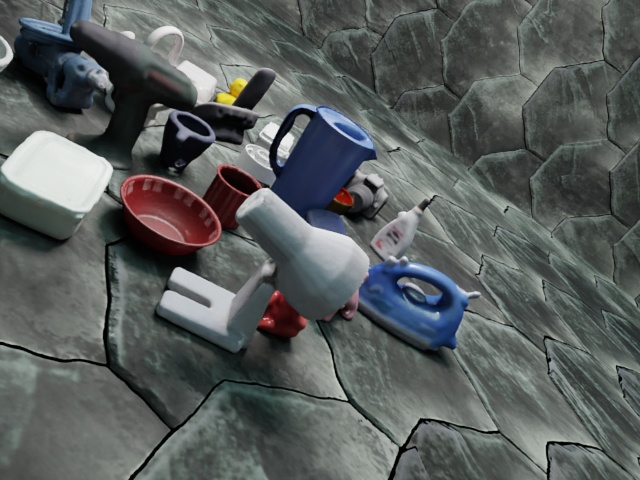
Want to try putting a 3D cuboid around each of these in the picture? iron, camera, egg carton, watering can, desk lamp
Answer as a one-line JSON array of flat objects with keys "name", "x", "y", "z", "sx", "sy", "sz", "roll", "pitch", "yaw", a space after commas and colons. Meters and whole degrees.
[{"name": "iron", "x": 0.172, "y": 0.099, "z": 1.081, "sx": 0.259, "sy": 0.141, "sz": 0.118, "roll": 30, "pitch": 25, "yaw": -17}, {"name": "camera", "x": 0.094, "y": -0.124, "z": 1.427, "sx": 0.143, "sy": 0.100, "sz": 0.137, "roll": 40, "pitch": 24, "yaw": 7}, {"name": "egg carton", "x": -0.304, "y": -0.363, "z": 1.351, "sx": 0.107, "sy": 0.069, "sz": 0.150, "roll": 30, "pitch": 25, "yaw": -16}, {"name": "watering can", "x": -0.332, "y": -0.328, "z": 1.095, "sx": 0.173, "sy": 0.194, "sz": 0.101, "roll": 35, "pitch": 24, "yaw": -6}, {"name": "desk lamp", "x": -0.071, "y": 0.047, "z": 0.754, "sx": 0.204, "sy": 0.213, "sz": 0.118, "roll": 29, "pitch": 25, "yaw": -17}]

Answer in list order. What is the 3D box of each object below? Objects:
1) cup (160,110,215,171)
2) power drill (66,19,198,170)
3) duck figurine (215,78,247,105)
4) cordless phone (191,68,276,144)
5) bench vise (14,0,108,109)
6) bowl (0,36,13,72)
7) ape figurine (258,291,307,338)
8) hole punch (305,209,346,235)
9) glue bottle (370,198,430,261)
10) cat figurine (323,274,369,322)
[{"name": "cup", "x": -0.253, "y": -0.170, "z": 1.041, "sx": 0.092, "sy": 0.095, "sz": 0.118, "roll": 32, "pitch": 24, "yaw": -10}, {"name": "power drill", "x": -0.315, "y": -0.219, "z": 0.905, "sx": 0.230, "sy": 0.208, "sz": 0.075, "roll": 4, "pitch": 40, "yaw": -51}, {"name": "duck figurine", "x": -0.217, "y": -0.372, "z": 1.465, "sx": 0.078, "sy": 0.086, "sz": 0.104, "roll": 30, "pitch": 25, "yaw": -15}, {"name": "cordless phone", "x": -0.188, "y": -0.319, "z": 1.287, "sx": 0.094, "sy": 0.185, "sz": 0.148, "roll": 47, "pitch": 26, "yaw": 22}, {"name": "bench vise", "x": -0.418, "y": -0.352, "z": 0.989, "sx": 0.207, "sy": 0.219, "sz": 0.122, "roll": 37, "pitch": 24, "yaw": 1}, {"name": "bowl", "x": -0.557, "y": -0.282, "z": 0.851, "sx": 0.168, "sy": 0.074, "sz": 0.167, "roll": 30, "pitch": 25, "yaw": -15}, {"name": "ape figurine", "x": -0.045, "y": 0.098, "z": 0.847, "sx": 0.077, "sy": 0.092, "sz": 0.076, "roll": 45, "pitch": 25, "yaw": 18}, {"name": "hole punch", "x": 0.010, "y": 0.004, "z": 1.093, "sx": 0.109, "sy": 0.091, "sz": 0.101, "roll": 8, "pitch": 37, "yaw": -48}, {"name": "glue bottle", "x": 0.189, "y": -0.027, "z": 1.293, "sx": 0.078, "sy": 0.173, "sz": 0.037, "roll": 46, "pitch": 25, "yaw": 20}, {"name": "cat figurine", "x": 0.038, "y": 0.077, "z": 0.967, "sx": 0.067, "sy": 0.117, "sz": 0.128, "roll": 49, "pitch": 27, "yaw": 26}]
